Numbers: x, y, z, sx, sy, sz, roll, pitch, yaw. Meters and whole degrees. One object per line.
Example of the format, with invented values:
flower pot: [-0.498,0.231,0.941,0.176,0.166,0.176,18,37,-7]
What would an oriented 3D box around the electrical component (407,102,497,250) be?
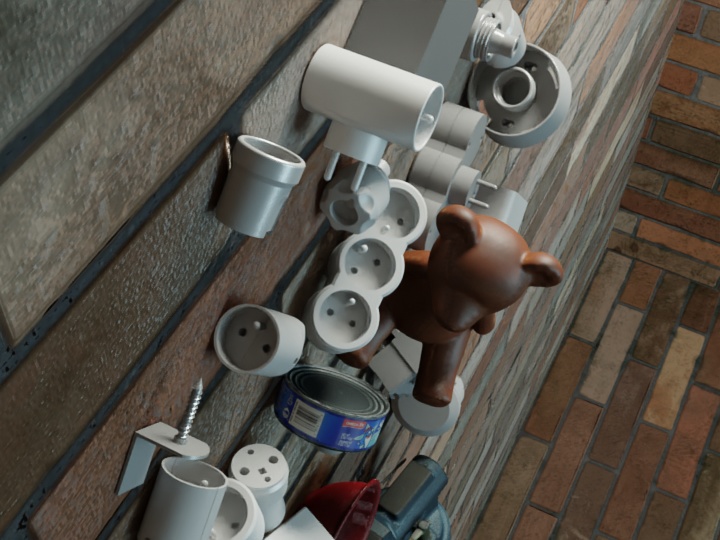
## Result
electrical component: [0.085,-0.077,0.963,0.138,0.074,0.052,-65,164,-8]

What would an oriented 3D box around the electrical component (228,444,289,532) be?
electrical component: [-0.077,0.163,0.804,0.045,0.045,0.055,-52,158,-44]

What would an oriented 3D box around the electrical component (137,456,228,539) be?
electrical component: [-0.116,0.163,0.675,0.081,0.043,0.043,-70,164,9]

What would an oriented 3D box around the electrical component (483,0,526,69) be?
electrical component: [0.123,-0.213,0.962,0.043,0.043,0.081,-68,165,-1]

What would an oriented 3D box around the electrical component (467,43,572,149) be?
electrical component: [0.151,-0.167,1.028,0.064,0.099,0.099,9,102,-68]

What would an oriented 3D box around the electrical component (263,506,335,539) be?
electrical component: [-0.078,0.249,0.830,0.108,0.056,0.109,-45,171,17]

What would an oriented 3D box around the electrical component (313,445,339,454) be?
electrical component: [-0.023,0.128,0.943,0.040,0.040,0.078,-55,160,-39]

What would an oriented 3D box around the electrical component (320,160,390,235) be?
electrical component: [0.002,-0.057,0.768,0.062,0.043,0.043,-54,160,-45]

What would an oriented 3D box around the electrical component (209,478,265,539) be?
electrical component: [-0.112,0.217,0.744,0.138,0.052,0.073,-61,163,-25]

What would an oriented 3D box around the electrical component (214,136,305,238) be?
electrical component: [-0.057,-0.046,0.596,0.046,0.040,0.040,-66,166,15]

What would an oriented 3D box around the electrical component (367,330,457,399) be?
electrical component: [0.053,0.093,1.096,0.063,0.078,0.121,-39,167,7]

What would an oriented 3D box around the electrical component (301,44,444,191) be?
electrical component: [0.001,-0.089,0.660,0.079,0.077,0.043,-69,165,7]

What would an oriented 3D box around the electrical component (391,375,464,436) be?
electrical component: [0.080,0.148,1.249,0.051,0.080,0.080,-47,155,-65]

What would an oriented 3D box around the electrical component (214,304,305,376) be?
electrical component: [-0.061,0.048,0.702,0.043,0.043,0.081,-67,165,-2]

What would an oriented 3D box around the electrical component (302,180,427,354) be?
electrical component: [0.000,0.000,0.829,0.138,0.052,0.074,-64,-172,-12]

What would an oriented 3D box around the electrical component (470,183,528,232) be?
electrical component: [0.124,-0.059,1.112,0.113,0.078,0.057,10,99,-75]

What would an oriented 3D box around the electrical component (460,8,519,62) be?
electrical component: [0.098,-0.189,0.873,0.043,0.062,0.043,-58,162,-32]
